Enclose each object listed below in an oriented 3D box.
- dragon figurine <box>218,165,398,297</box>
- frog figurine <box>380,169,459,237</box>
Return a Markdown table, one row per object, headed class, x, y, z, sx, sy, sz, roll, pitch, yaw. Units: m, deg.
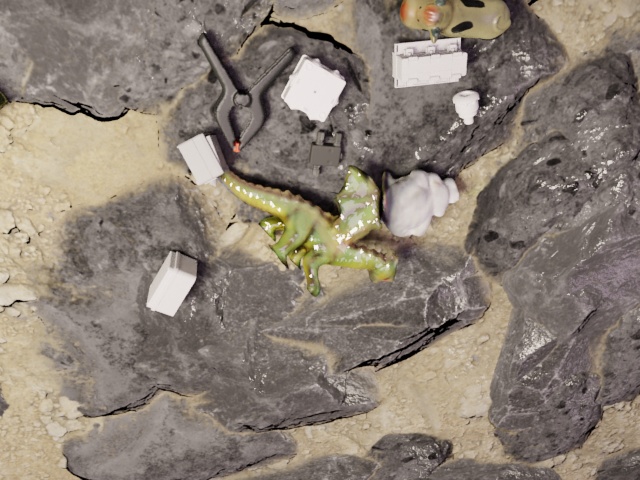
| class | x | y | z | sx | sy | sz | roll | pitch | yaw |
| --- | --- | --- | --- | --- | --- | --- | --- | --- | --- |
| dragon figurine | 0.003 | -0.051 | 1.005 | 0.241 | 0.124 | 0.407 | -37 | 103 | 9 |
| frog figurine | 0.202 | -0.074 | 1.035 | 0.159 | 0.124 | 0.136 | 1 | 100 | 3 |
